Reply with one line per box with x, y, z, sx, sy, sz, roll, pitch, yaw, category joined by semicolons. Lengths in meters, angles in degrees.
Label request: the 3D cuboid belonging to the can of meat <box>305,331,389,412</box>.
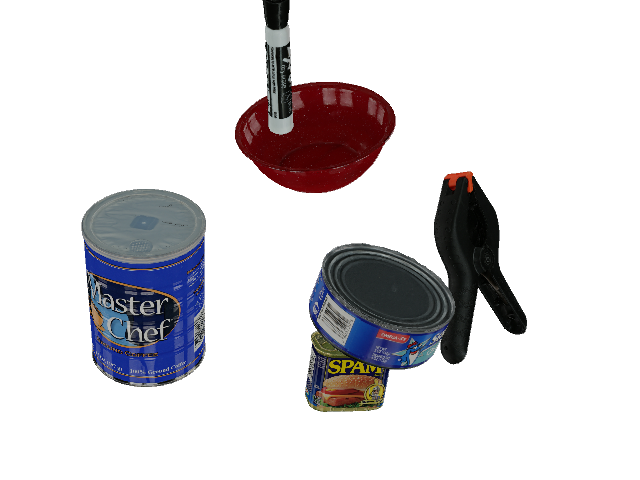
0.034;0.161;1.308;0.102;0.084;0.057;2;24;-15;can of meat

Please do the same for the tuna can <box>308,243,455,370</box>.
0.037;0.040;0.655;0.086;0.034;0.086;15;30;-9;tuna can

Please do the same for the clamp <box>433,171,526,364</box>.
0.134;0.027;0.973;0.039;0.171;0.120;-11;12;39;clamp

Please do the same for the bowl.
-0.004;-0.096;1.080;0.162;0.055;0.162;-4;39;3;bowl

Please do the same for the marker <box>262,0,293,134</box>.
-0.030;-0.128;0.763;0.020;0.020;0.121;0;-44;1;marker

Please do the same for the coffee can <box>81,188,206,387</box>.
-0.150;0.041;0.925;0.103;0.140;0.103;3;35;-2;coffee can
